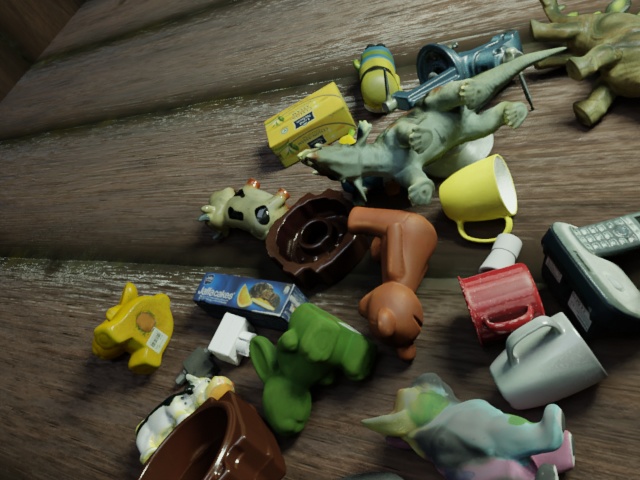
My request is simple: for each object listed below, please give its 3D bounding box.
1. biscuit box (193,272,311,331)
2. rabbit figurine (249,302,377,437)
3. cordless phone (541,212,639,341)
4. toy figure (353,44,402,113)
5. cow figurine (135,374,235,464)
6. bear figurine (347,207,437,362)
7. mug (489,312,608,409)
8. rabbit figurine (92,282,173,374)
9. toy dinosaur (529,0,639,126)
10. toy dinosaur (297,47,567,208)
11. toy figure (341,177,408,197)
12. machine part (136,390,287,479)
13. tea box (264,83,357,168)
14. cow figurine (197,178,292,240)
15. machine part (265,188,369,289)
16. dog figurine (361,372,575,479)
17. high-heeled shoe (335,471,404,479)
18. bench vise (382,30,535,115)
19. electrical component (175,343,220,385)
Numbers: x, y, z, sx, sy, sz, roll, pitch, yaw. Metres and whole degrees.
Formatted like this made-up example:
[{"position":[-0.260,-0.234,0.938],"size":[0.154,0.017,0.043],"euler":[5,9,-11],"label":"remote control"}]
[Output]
[{"position":[-0.117,0.101,0.885],"size":[0.203,0.062,0.059],"euler":[4,57,35],"label":"biscuit box"},{"position":[-0.034,0.175,0.737],"size":[0.159,0.121,0.170],"euler":[26,86,47],"label":"rabbit figurine"},{"position":[0.369,0.029,0.623],"size":[0.184,0.088,0.147],"euler":[-16,46,0],"label":"cordless phone"},{"position":[0.111,-0.326,1.064],"size":[0.082,0.089,0.180],"euler":[-22,48,27],"label":"toy figure"},{"position":[-0.204,0.260,0.812],"size":[0.167,0.068,0.098],"euler":[-45,38,-8],"label":"cow figurine"},{"position":[0.093,0.059,0.748],"size":[0.132,0.120,0.196],"euler":[1,61,38],"label":"bear figurine"},{"position":[0.242,0.136,0.595],"size":[0.107,0.109,0.081],"euler":[-38,35,14],"label":"mug"},{"position":[-0.349,0.155,0.961],"size":[0.173,0.121,0.162],"euler":[-29,38,38],"label":"rabbit figurine"},{"position":[0.457,-0.263,0.780],"size":[0.199,0.105,0.472],"euler":[-25,50,9],"label":"toy dinosaur"},{"position":[0.164,-0.169,0.813],"size":[0.405,0.131,0.192],"euler":[-32,27,-12],"label":"toy dinosaur"},{"position":[0.109,-0.099,0.904],"size":[0.155,0.057,0.064],"euler":[5,76,34],"label":"toy figure"},{"position":[-0.150,0.302,0.672],"size":[0.201,0.087,0.201],"euler":[-43,18,-6],"label":"machine part"},{"position":[-0.022,-0.233,1.090],"size":[0.170,0.068,0.098],"euler":[-28,44,10],"label":"tea box"},{"position":[-0.143,-0.050,1.014],"size":[0.195,0.085,0.127],"euler":[21,63,41],"label":"cow figurine"},{"position":[-0.002,-0.003,0.899],"size":[0.179,0.056,0.179],"euler":[-17,48,20],"label":"machine part"},{"position":[0.150,0.238,0.572],"size":[0.219,0.108,0.191],"euler":[-6,55,34],"label":"dog figurine"},{"position":[0.086,0.341,0.577],"size":[0.086,0.145,0.249],"euler":[-15,-2,-37],"label":"high-heeled shoe"},{"position":[0.220,-0.271,0.912],"size":[0.241,0.128,0.224],"euler":[-29,34,-15],"label":"bench vise"},{"position":[-0.193,0.208,0.876],"size":[0.094,0.021,0.063],"euler":[-46,45,-9],"label":"electrical component"}]
